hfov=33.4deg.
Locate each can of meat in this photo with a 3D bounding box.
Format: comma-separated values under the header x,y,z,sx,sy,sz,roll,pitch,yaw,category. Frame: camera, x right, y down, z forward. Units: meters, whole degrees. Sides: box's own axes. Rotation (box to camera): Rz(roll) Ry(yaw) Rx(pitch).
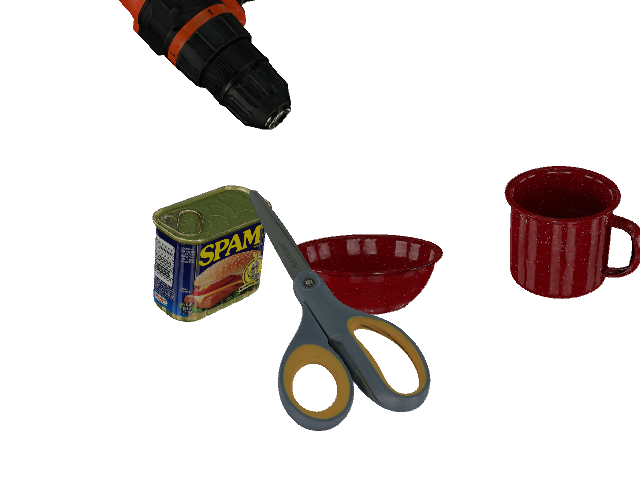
x,y,z,sx,sy,sz,roll,pitch,yaw,category
-0.093,0.011,0.903,0.058,0.084,0.101,32,38,33,can of meat

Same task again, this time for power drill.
x,y,z,sx,sy,sz,roll,pitch,yaw,category
-0.042,-0.178,0.739,0.187,0.184,0.057,-37,-10,-34,power drill

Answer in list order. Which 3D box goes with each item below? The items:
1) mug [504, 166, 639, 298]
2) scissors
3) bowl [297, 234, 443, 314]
x,y,z,sx,sy,sz,roll,pitch,yaw,category
0.211,-0.003,0.887,0.117,0.081,0.093,14,36,28,mug
-0.017,0.043,0.659,0.096,0.016,0.202,-32,53,-25,scissors
0.046,0.037,1.096,0.162,0.055,0.162,-2,13,0,bowl
